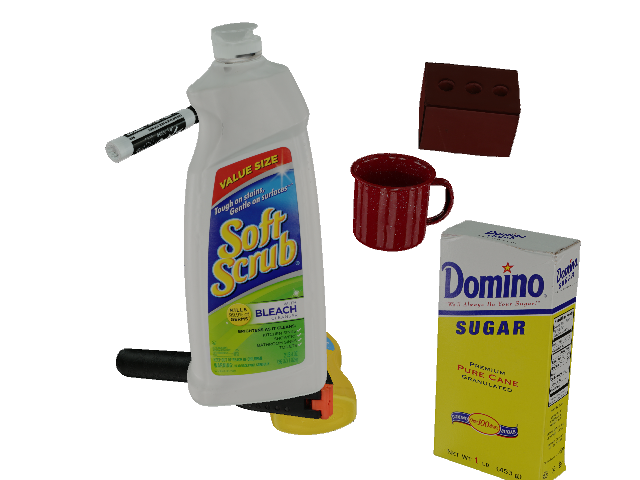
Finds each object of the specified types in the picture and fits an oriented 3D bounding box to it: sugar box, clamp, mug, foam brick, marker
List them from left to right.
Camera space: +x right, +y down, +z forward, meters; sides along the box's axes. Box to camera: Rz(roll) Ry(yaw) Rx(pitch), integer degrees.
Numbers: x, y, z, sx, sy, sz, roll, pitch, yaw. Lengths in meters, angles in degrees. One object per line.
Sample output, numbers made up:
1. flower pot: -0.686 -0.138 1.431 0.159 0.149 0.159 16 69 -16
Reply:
1. marker: -0.137 -0.098 0.934 0.020 0.020 0.120 0 24 42
2. clamp: -0.057 0.111 0.957 0.210 0.036 0.164 12 21 39
3. mug: 0.089 -0.042 1.176 0.117 0.081 0.093 -4 29 -10
4. foam brick: 0.120 -0.106 0.867 0.078 0.053 0.051 5 -40 1
5. sugar box: 0.130 0.080 0.762 0.093 0.176 0.048 11 21 37

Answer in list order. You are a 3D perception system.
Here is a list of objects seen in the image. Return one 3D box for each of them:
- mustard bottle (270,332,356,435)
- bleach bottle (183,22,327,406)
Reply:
1. mustard bottle: -0.021 0.147 1.251 0.096 0.058 0.192 -7 30 -7
2. bleach bottle: -0.052 -0.016 0.710 0.102 0.251 0.068 -6 21 -3
